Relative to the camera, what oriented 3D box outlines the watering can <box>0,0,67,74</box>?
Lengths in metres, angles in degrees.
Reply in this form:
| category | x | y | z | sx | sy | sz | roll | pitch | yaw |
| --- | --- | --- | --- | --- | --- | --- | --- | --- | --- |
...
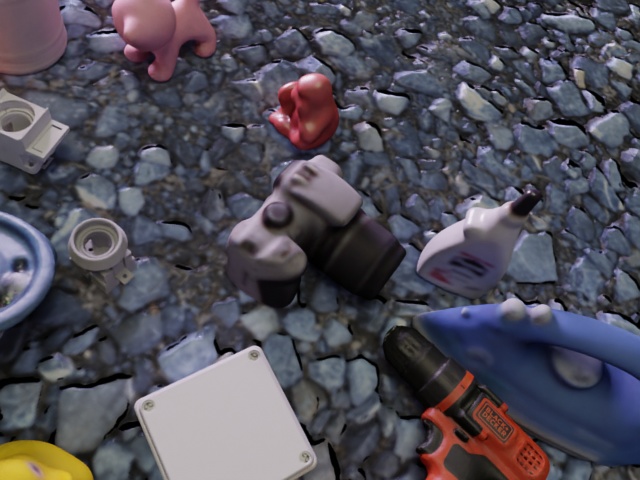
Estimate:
| category | x | y | z | sx | sy | sz | roll | pitch | yaw |
| --- | --- | --- | --- | --- | --- | --- | --- | --- | --- |
| watering can | -0.311 | -0.254 | 0.537 | 0.101 | 0.194 | 0.173 | 14 | 61 | -6 |

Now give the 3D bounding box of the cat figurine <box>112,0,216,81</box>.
| category | x | y | z | sx | sy | sz | roll | pitch | yaw |
| --- | --- | --- | --- | --- | --- | --- | --- | --- | --- |
| cat figurine | -0.168 | -0.236 | 0.606 | 0.067 | 0.117 | 0.128 | 40 | 61 | 9 |

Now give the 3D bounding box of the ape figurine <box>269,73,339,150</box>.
| category | x | y | z | sx | sy | sz | roll | pitch | yaw |
| --- | --- | --- | --- | --- | --- | --- | --- | --- | --- |
| ape figurine | -0.012 | -0.142 | 0.611 | 0.076 | 0.092 | 0.078 | 5 | 62 | -11 |

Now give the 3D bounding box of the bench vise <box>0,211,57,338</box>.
| category | x | y | z | sx | sy | sz | roll | pitch | yaw |
| --- | --- | --- | --- | --- | --- | --- | --- | --- | --- |
| bench vise | -0.255 | 0.046 | 0.380 | 0.121 | 0.219 | 0.207 | 7 | 62 | -9 |

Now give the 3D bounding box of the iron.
| category | x | y | z | sx | sy | sz | roll | pitch | yaw |
| --- | --- | --- | --- | --- | --- | --- | --- | --- | --- |
| iron | 0.220 | 0.105 | 0.511 | 0.258 | 0.141 | 0.119 | 24 | 60 | -1 |

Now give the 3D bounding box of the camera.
| category | x | y | z | sx | sy | sz | roll | pitch | yaw |
| --- | --- | --- | --- | --- | --- | --- | --- | --- | --- |
| camera | 0.005 | 0.002 | 0.535 | 0.136 | 0.100 | 0.143 | 36 | 61 | 6 |

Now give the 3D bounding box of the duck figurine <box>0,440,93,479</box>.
| category | x | y | z | sx | sy | sz | roll | pitch | yaw |
| --- | --- | --- | --- | --- | --- | --- | --- | --- | --- |
| duck figurine | -0.218 | 0.176 | 0.399 | 0.105 | 0.086 | 0.077 | 6 | 62 | -10 |

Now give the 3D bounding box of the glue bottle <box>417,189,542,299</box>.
| category | x | y | z | sx | sy | sz | roll | pitch | yaw |
| --- | --- | --- | --- | --- | --- | --- | --- | --- | --- |
| glue bottle | 0.153 | 0.000 | 0.530 | 0.078 | 0.173 | 0.037 | 20 | 60 | -2 |
